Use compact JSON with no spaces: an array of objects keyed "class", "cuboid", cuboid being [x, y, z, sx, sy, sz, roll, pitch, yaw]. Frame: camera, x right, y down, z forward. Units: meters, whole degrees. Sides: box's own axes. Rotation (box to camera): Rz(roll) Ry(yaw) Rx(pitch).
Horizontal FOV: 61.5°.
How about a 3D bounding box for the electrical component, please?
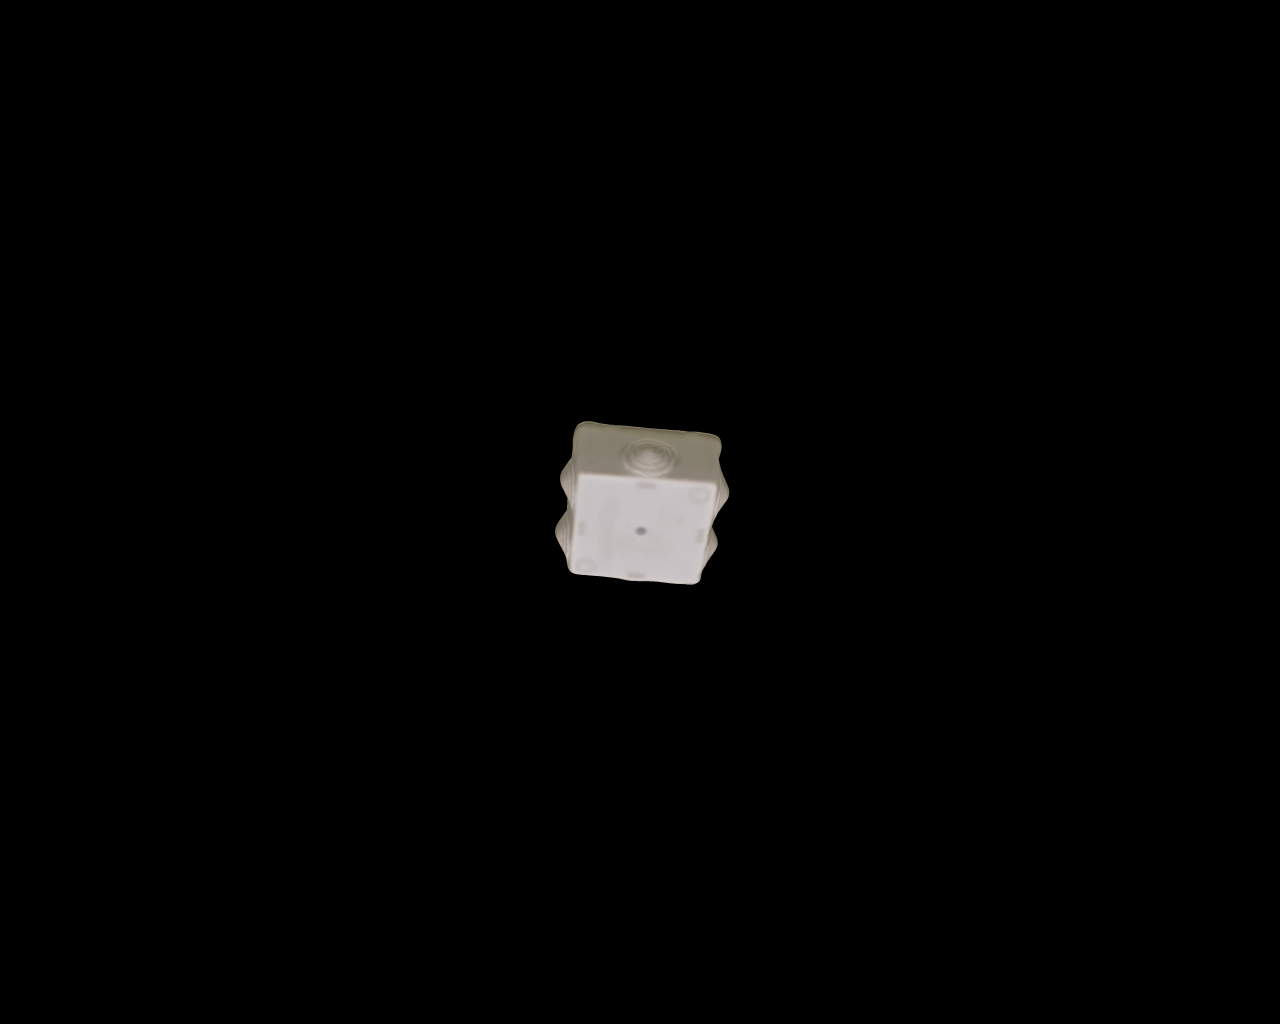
[{"class":"electrical component","cuboid":[0.001,-0.003,0.650,0.100,0.099,0.048,5,40,-4]}]
